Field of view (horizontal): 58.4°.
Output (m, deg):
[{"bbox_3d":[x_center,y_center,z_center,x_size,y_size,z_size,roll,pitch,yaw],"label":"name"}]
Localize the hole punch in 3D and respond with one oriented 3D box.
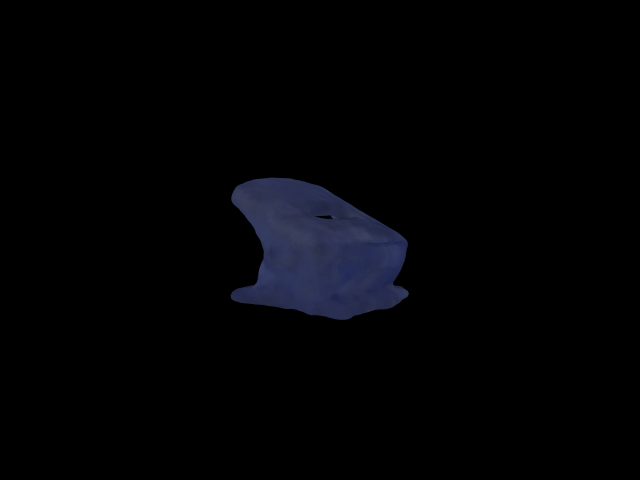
[{"bbox_3d":[0.004,0.001,0.400,0.100,0.091,0.109,3,5,37],"label":"hole punch"}]
